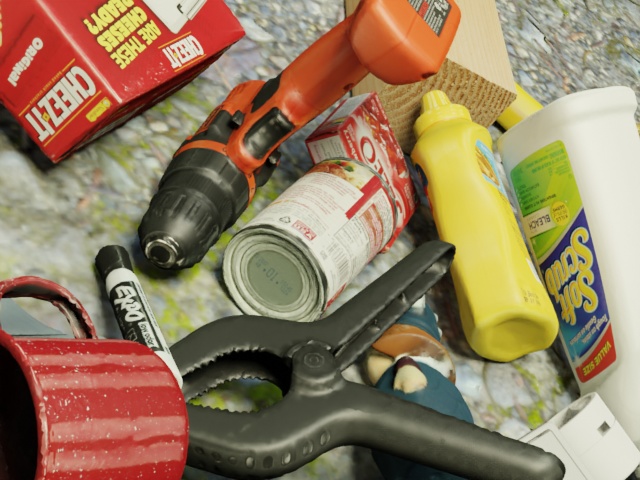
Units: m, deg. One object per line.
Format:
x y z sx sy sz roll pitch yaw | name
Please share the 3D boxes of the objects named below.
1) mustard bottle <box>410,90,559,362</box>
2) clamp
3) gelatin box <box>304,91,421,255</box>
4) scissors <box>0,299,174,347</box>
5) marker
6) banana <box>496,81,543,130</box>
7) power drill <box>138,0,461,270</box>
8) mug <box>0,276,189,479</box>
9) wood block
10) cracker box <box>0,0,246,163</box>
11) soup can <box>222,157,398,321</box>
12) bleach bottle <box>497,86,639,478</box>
0.102 -0.019 0.716 0.096 0.058 0.191 42 30 -59 | mustard bottle
-0.001 0.064 0.532 0.210 0.036 0.164 -3 41 -7 | clamp
0.030 -0.043 0.702 0.089 0.030 0.073 66 31 -18 | gelatin box
-0.128 0.042 0.528 0.201 0.016 0.096 -12 62 -46 | scissors
-0.092 0.037 0.528 0.020 0.020 0.121 14 23 -30 | marker
0.187 -0.099 0.917 0.197 0.037 0.069 35 21 -10 | banana
-0.014 -0.074 0.600 0.057 0.188 0.184 46 34 -17 | power drill
-0.113 0.071 0.448 0.081 0.093 0.117 7 60 -50 | mug
0.080 -0.167 0.846 0.090 0.090 0.206 21 42 -23 | wood block
-0.162 -0.167 0.618 0.213 0.072 0.164 52 31 -6 | cracker box
-0.004 0.001 0.630 0.068 0.069 0.102 43 38 2 | soup can
0.192 0.035 0.696 0.068 0.103 0.251 -11 80 -25 | bleach bottle
